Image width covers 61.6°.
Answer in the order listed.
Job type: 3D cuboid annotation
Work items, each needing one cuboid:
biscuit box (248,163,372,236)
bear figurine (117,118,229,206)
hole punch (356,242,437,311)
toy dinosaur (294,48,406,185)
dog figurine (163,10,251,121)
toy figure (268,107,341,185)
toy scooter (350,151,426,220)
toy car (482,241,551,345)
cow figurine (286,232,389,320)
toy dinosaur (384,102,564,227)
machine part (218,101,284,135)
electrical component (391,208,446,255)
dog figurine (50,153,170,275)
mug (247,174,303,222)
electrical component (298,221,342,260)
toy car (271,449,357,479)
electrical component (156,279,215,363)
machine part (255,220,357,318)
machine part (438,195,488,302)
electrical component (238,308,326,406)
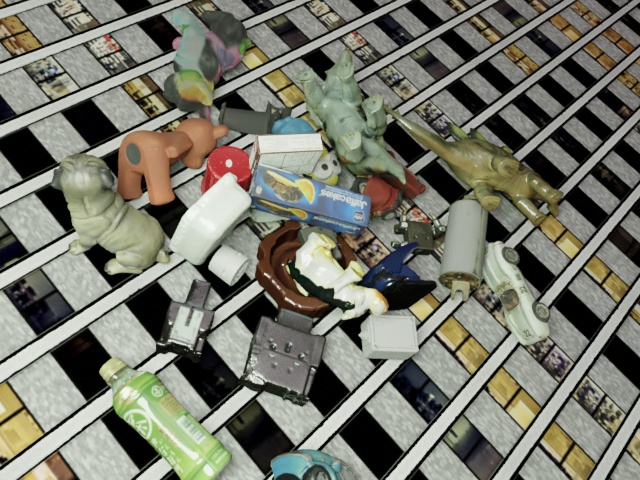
[{"bbox_3d":[-0.017,-0.064,0.895,0.203,0.063,0.059,14,70,-12],"label":"biscuit box"},{"bbox_3d":[-0.255,-0.146,0.952,0.120,0.131,0.196,10,19,28],"label":"bear figurine"},{"bbox_3d":[0.119,0.065,0.925,0.116,0.142,0.092,-1,64,-33],"label":"hole punch"},{"bbox_3d":[0.063,-0.199,0.994,0.131,0.192,0.405,-24,59,5],"label":"toy dinosaur"},{"bbox_3d":[-0.217,-0.332,1.056,0.191,0.108,0.219,-7,69,-23],"label":"dog figurine"},{"bbox_3d":[-0.030,-0.166,1.024,0.082,0.089,0.180,-34,76,-15],"label":"toy figure"},{"bbox_3d":[0.133,-0.100,1.048,0.135,0.075,0.184,28,54,1],"label":"toy scooter"},{"bbox_3d":[0.361,0.096,1.006,0.056,0.073,0.202,-13,67,-23],"label":"toy car"},{"bbox_3d":[0.025,0.073,0.851,0.167,0.068,0.098,45,101,11],"label":"cow figurine"},{"bbox_3d":[0.321,-0.148,1.067,0.471,0.105,0.199,23,26,-29],"label":"toy dinosaur"},{"bbox_3d":[-0.132,-0.238,1.067,0.139,0.039,0.084,1,71,-18],"label":"machine part"},{"bbox_3d":[0.188,-0.014,1.033,0.102,0.045,0.078,11,58,-10],"label":"electrical component"},{"bbox_3d":[-0.307,-0.037,0.817,0.172,0.190,0.121,13,60,-11],"label":"dog figurine"},{"bbox_3d":[-0.074,-0.066,0.960,0.107,0.080,0.110,-22,46,-20],"label":"mug"},{"bbox_3d":[-0.002,-0.003,0.922,0.063,0.021,0.094,-13,64,-24],"label":"electrical component"},{"bbox_3d":[0.009,0.359,0.748,0.103,0.109,0.161,-16,76,-43],"label":"toy car"},{"bbox_3d":[-0.205,0.124,0.841,0.075,0.047,0.119,14,59,-9],"label":"electrical component"},{"bbox_3d":[-0.025,0.047,0.932,0.179,0.056,0.179,7,59,-13],"label":"machine part"},{"bbox_3d":[0.276,0.009,1.028,0.079,0.079,0.243,19,59,-6],"label":"machine part"},{"bbox_3d":[-0.057,0.179,0.850,0.115,0.058,0.134,20,59,-8],"label":"electrical component"}]
